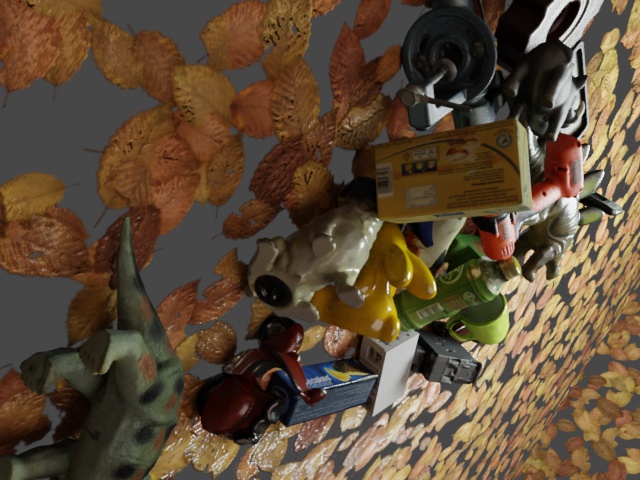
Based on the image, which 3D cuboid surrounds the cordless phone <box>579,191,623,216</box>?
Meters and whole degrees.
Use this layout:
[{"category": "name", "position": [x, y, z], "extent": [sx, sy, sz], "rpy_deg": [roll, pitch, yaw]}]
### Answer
[{"category": "cordless phone", "position": [0.490, -0.086, 1.065], "extent": [0.146, 0.184, 0.088], "rpy_deg": [-11, 127, -43]}]

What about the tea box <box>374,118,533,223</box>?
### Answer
[{"category": "tea box", "position": [0.154, -0.075, 0.633], "extent": [0.068, 0.170, 0.098], "rpy_deg": [6, 82, -60]}]

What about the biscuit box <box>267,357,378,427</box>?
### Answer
[{"category": "biscuit box", "position": [0.005, 0.238, 0.862], "extent": [0.202, 0.059, 0.062], "rpy_deg": [5, 112, -49]}]

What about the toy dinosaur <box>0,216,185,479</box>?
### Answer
[{"category": "toy dinosaur", "position": [-0.210, 0.187, 0.559], "extent": [0.404, 0.131, 0.192], "rpy_deg": [-64, 154, 0]}]

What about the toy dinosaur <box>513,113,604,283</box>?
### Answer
[{"category": "toy dinosaur", "position": [0.387, -0.080, 0.942], "extent": [0.198, 0.105, 0.470], "rpy_deg": [-36, 131, -2]}]

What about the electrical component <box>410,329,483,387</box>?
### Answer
[{"category": "electrical component", "position": [0.221, 0.222, 1.022], "extent": [0.134, 0.115, 0.058], "rpy_deg": [14, 100, -21]}]

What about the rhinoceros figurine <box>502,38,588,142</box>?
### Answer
[{"category": "rhinoceros figurine", "position": [0.310, -0.199, 0.732], "extent": [0.190, 0.073, 0.112], "rpy_deg": [30, 87, -58]}]

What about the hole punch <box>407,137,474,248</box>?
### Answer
[{"category": "hole punch", "position": [0.144, -0.066, 0.758], "extent": [0.092, 0.142, 0.115], "rpy_deg": [-37, 130, 15]}]

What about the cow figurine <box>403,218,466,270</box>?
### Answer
[{"category": "cow figurine", "position": [0.203, -0.038, 0.870], "extent": [0.127, 0.086, 0.195], "rpy_deg": [33, 88, -47]}]

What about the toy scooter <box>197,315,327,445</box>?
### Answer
[{"category": "toy scooter", "position": [-0.067, 0.194, 0.694], "extent": [0.184, 0.135, 0.075], "rpy_deg": [-48, 142, -10]}]

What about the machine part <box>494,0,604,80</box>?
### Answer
[{"category": "machine part", "position": [0.314, -0.303, 0.726], "extent": [0.179, 0.056, 0.179], "rpy_deg": [-33, 153, -20]}]

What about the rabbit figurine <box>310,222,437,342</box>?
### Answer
[{"category": "rabbit figurine", "position": [0.075, 0.047, 0.757], "extent": [0.121, 0.163, 0.173], "rpy_deg": [23, 79, -40]}]

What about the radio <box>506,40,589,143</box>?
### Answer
[{"category": "radio", "position": [0.414, -0.237, 0.968], "extent": [0.131, 0.073, 0.229], "rpy_deg": [-52, 140, -8]}]

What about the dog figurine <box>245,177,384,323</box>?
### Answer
[{"category": "dog figurine", "position": [0.002, 0.001, 0.688], "extent": [0.190, 0.172, 0.121], "rpy_deg": [-60, 138, -53]}]

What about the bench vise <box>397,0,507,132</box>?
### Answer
[{"category": "bench vise", "position": [0.161, -0.189, 0.676], "extent": [0.240, 0.129, 0.223], "rpy_deg": [-43, 135, -46]}]

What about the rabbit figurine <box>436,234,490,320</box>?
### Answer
[{"category": "rabbit figurine", "position": [0.257, 0.073, 1.008], "extent": [0.159, 0.121, 0.170], "rpy_deg": [-12, 142, -50]}]

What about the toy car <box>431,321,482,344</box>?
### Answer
[{"category": "toy car", "position": [0.298, 0.196, 1.156], "extent": [0.202, 0.053, 0.089], "rpy_deg": [-17, 116, -35]}]
